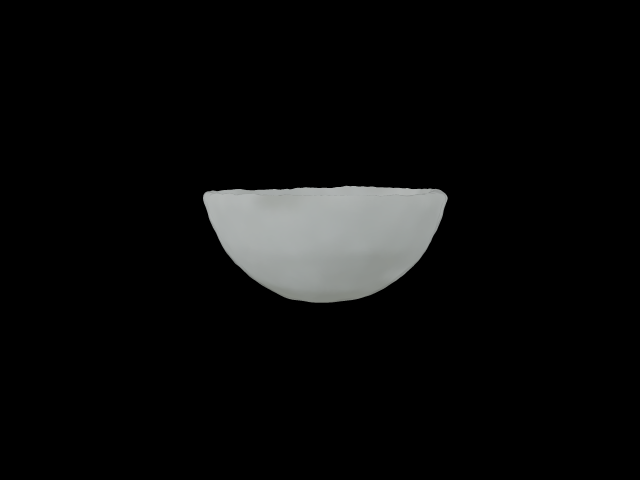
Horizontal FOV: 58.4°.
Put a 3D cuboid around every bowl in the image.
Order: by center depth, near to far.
[{"bbox_3d":[0.004,0.001,0.400,0.167,0.075,0.167,0,7,0],"label":"bowl"}]
